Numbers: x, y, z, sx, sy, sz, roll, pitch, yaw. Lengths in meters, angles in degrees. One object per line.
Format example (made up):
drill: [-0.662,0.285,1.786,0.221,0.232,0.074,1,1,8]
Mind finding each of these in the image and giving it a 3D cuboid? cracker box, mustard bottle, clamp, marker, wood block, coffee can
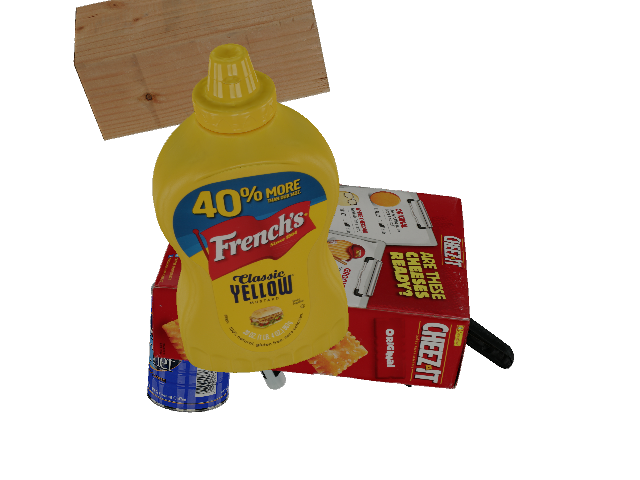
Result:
cracker box: [-0.003,0.025,0.788,0.213,0.072,0.164,6,33,1]
mustard bottle: [-0.037,-0.016,0.561,0.096,0.192,0.058,-9,40,-5]
clamp: [0.126,0.078,1.103,0.120,0.171,0.039,2,-43,-12]
marker: [-0.059,0.090,0.968,0.020,0.121,0.020,-13,39,11]
wood block: [-0.104,-0.169,0.945,0.206,0.090,0.091,-12,-45,1]
coffee can: [-0.158,0.124,1.306,0.103,0.140,0.103,5,18,-2]
